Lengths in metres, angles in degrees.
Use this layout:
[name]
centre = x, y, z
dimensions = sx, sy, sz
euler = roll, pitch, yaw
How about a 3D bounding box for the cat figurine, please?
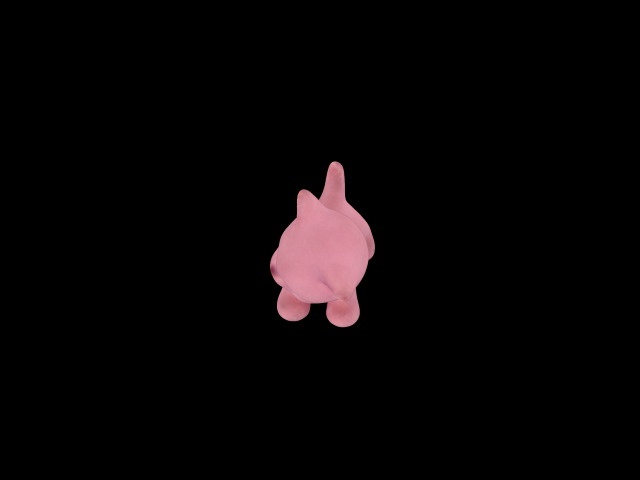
[cat figurine]
centre = 0.004, 0.001, 0.400
dimensions = 0.067, 0.118, 0.128
euler = 7, 50, 7
